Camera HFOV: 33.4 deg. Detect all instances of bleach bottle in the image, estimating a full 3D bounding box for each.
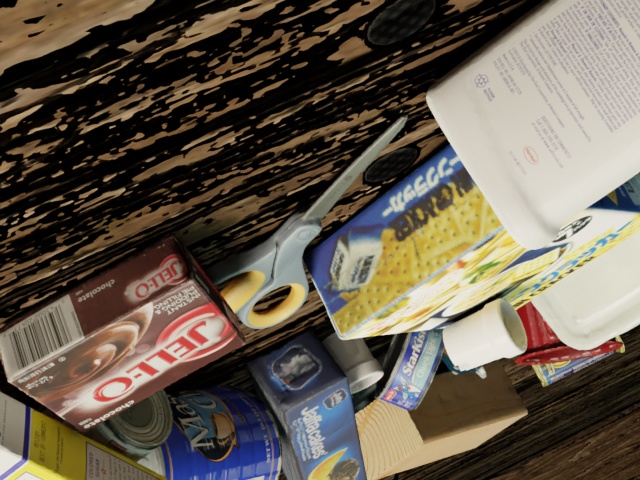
[{"bbox_3d":[0.178,-0.103,0.501,0.251,0.102,0.068,-34,171,19],"label":"bleach bottle"}]

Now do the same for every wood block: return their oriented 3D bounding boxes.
[{"bbox_3d":[0.124,0.187,1.170,0.205,0.090,0.091,-3,149,-49],"label":"wood block"}]

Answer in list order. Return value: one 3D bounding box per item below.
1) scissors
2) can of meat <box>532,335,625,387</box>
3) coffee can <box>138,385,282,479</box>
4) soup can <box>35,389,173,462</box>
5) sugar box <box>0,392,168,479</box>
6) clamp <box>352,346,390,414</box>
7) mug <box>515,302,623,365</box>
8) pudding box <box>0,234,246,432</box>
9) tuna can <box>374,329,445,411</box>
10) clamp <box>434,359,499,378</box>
[{"bbox_3d":[-0.004,0.001,0.638,0.202,0.016,0.096,-37,148,21],"label":"scissors"},{"bbox_3d":[0.228,0.079,1.021,0.084,0.102,0.057,-28,159,7],"label":"can of meat"},{"bbox_3d":[-0.109,0.163,0.788,0.103,0.103,0.140,-38,158,27],"label":"coffee can"},{"bbox_3d":[-0.154,0.128,0.692,0.102,0.068,0.068,-36,159,24],"label":"soup can"},{"bbox_3d":[-0.181,0.142,0.620,0.093,0.048,0.176,-34,128,20],"label":"sugar box"},{"bbox_3d":[0.034,0.146,1.023,0.210,0.036,0.164,-41,168,21],"label":"clamp"},{"bbox_3d":[0.206,0.059,0.926,0.093,0.081,0.117,-14,164,22],"label":"mug"},{"bbox_3d":[-0.108,0.054,0.592,0.113,0.039,0.090,-27,148,1],"label":"pudding box"},{"bbox_3d":[0.078,0.100,0.902,0.086,0.033,0.086,-162,-86,-89],"label":"tuna can"},{"bbox_3d":[0.158,0.118,1.122,0.120,0.039,0.171,-20,166,19],"label":"clamp"}]
